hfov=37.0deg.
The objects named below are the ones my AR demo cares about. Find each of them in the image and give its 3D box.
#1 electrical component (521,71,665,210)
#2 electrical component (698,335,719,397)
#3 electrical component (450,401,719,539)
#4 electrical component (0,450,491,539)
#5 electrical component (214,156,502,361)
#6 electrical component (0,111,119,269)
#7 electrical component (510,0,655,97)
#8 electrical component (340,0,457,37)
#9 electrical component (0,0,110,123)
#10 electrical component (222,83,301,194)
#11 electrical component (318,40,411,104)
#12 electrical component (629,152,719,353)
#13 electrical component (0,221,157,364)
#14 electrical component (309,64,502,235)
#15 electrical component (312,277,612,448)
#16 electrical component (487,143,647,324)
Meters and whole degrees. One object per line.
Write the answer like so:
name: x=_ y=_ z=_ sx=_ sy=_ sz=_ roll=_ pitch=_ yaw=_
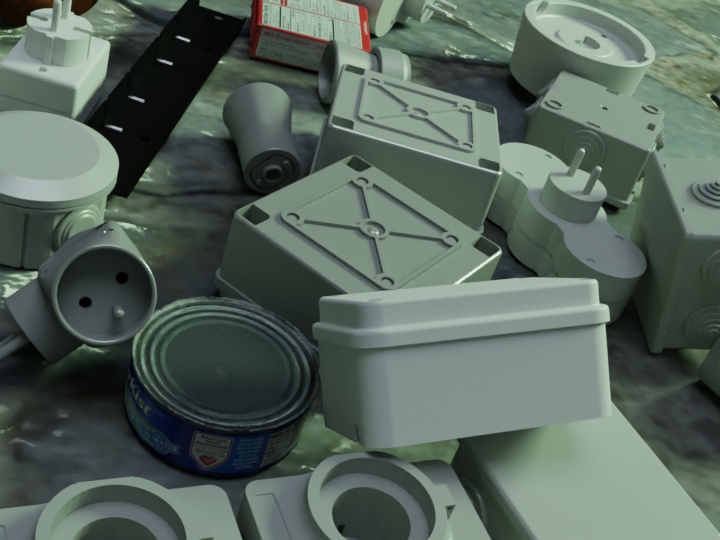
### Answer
electrical component: x=0.168 y=-0.097 z=0.776 sx=0.100 sy=0.048 sz=0.099 roll=24 pitch=34 yaw=9
electrical component: x=0.249 y=0.054 z=0.611 sx=0.095 sy=0.053 sz=0.059 roll=-12 pitch=46 yaw=-36
electrical component: x=0.092 y=0.109 z=0.472 sx=0.100 sy=0.048 sz=0.099 roll=-6 pitch=43 yaw=-30
electrical component: x=-0.035 y=0.129 z=0.378 sx=0.186 sy=0.060 sz=0.105 roll=-2 pitch=40 yaw=-26
electrical component: x=0.000 y=0.000 z=0.567 sx=0.109 sy=0.056 sz=0.109 roll=34 pitch=38 yaw=20
electrical component: x=-0.167 y=-0.043 z=0.552 sx=0.080 sy=0.051 sz=0.080 roll=12 pitch=36 yaw=-9
electrical component: x=0.172 y=-0.163 z=0.856 sx=0.108 sy=0.060 sz=0.108 roll=12 pitch=36 yaw=-9
electrical component: x=0.044 y=-0.229 z=0.891 sx=0.074 sy=0.052 sz=0.138 roll=29 pitch=37 yaw=13
electrical component: x=-0.180 y=-0.129 z=0.638 sx=0.047 sy=0.076 sz=0.065 roll=16 pitch=36 yaw=-4
electrical component: x=-0.058 y=-0.078 z=0.658 sx=0.044 sy=0.044 sz=0.065 roll=3 pitch=43 yaw=-21
electrical component: x=0.003 y=-0.136 z=0.757 sx=0.055 sy=0.045 sz=0.045 roll=5 pitch=38 yaw=-19
electrical component: x=0.196 y=-0.010 z=0.634 sx=0.048 sy=0.099 sz=0.099 roll=2 pitch=37 yaw=-1
electrical component: x=-0.132 y=0.016 z=0.486 sx=0.079 sy=0.043 sz=0.077 roll=-35 pitch=15 yaw=-8
electrical component: x=0.029 y=-0.073 z=0.670 sx=0.109 sy=0.056 sz=0.108 roll=16 pitch=30 yaw=-4
electrical component: x=0.043 y=0.036 z=0.462 sx=0.113 sy=0.057 sz=0.078 roll=-5 pitch=2 yaw=-17
electrical component: x=0.127 y=-0.039 z=0.660 sx=0.052 sy=0.073 sz=0.138 roll=-3 pitch=41 yaw=-27
